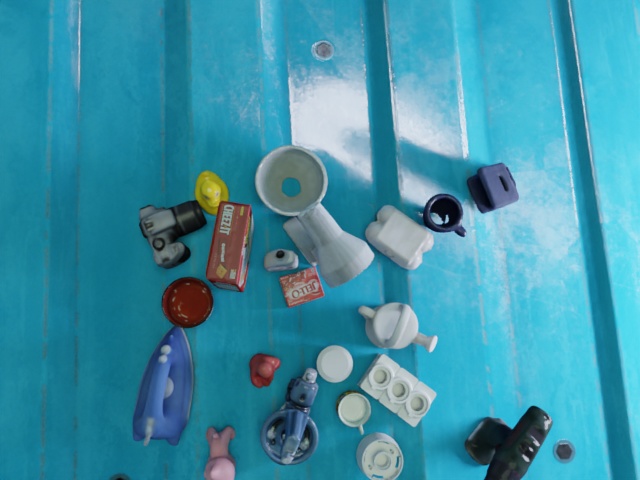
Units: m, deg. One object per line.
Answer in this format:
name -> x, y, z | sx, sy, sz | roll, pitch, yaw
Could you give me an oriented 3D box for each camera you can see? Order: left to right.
camera -> -0.322, -0.025, 1.283 | 0.137, 0.100, 0.143 | -23, 83, -8

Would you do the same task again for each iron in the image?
iron -> -0.332, 0.303, 1.207 | 0.118, 0.141, 0.258 | 7, 80, -3

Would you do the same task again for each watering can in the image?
watering can -> 0.168, 0.187, 1.240 | 0.173, 0.194, 0.101 | 5, 80, -3

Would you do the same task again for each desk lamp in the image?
desk lamp -> 0.011, 0.004, 1.247 | 0.118, 0.213, 0.203 | -38, 85, -9

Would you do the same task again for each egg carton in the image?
egg carton -> 0.184, -0.005, 1.336 | 0.150, 0.069, 0.107 | 35, 80, 2

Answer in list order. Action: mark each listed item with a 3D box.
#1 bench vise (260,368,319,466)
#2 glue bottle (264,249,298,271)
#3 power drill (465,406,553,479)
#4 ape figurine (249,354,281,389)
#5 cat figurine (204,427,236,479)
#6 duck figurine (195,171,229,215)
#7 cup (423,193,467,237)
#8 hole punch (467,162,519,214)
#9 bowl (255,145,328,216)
bench vise -> -0.062, 0.370, 1.178 | 0.121, 0.219, 0.207 | 2, 80, -4
glue bottle -> -0.085, 0.041, 1.254 | 0.078, 0.173, 0.037 | -4, 81, -5
power drill -> 0.384, 0.446, 1.207 | 0.075, 0.208, 0.230 | 42, 80, 3
ape figurine -> -0.121, 0.284, 1.252 | 0.078, 0.092, 0.076 | -29, 84, -8
cat figurine -> -0.212, 0.464, 1.202 | 0.067, 0.117, 0.128 | -6, 81, -5
duck figurine -> -0.251, -0.114, 1.311 | 0.077, 0.086, 0.104 | -18, 82, -7
cup -> 0.288, -0.046, 1.338 | 0.118, 0.095, 0.092 | 44, 80, 4
hole punch -> 0.419, -0.130, 1.365 | 0.101, 0.091, 0.108 | -21, 83, -7
bowl -> -0.067, -0.131, 1.334 | 0.167, 0.074, 0.167 | 1, 81, -4
